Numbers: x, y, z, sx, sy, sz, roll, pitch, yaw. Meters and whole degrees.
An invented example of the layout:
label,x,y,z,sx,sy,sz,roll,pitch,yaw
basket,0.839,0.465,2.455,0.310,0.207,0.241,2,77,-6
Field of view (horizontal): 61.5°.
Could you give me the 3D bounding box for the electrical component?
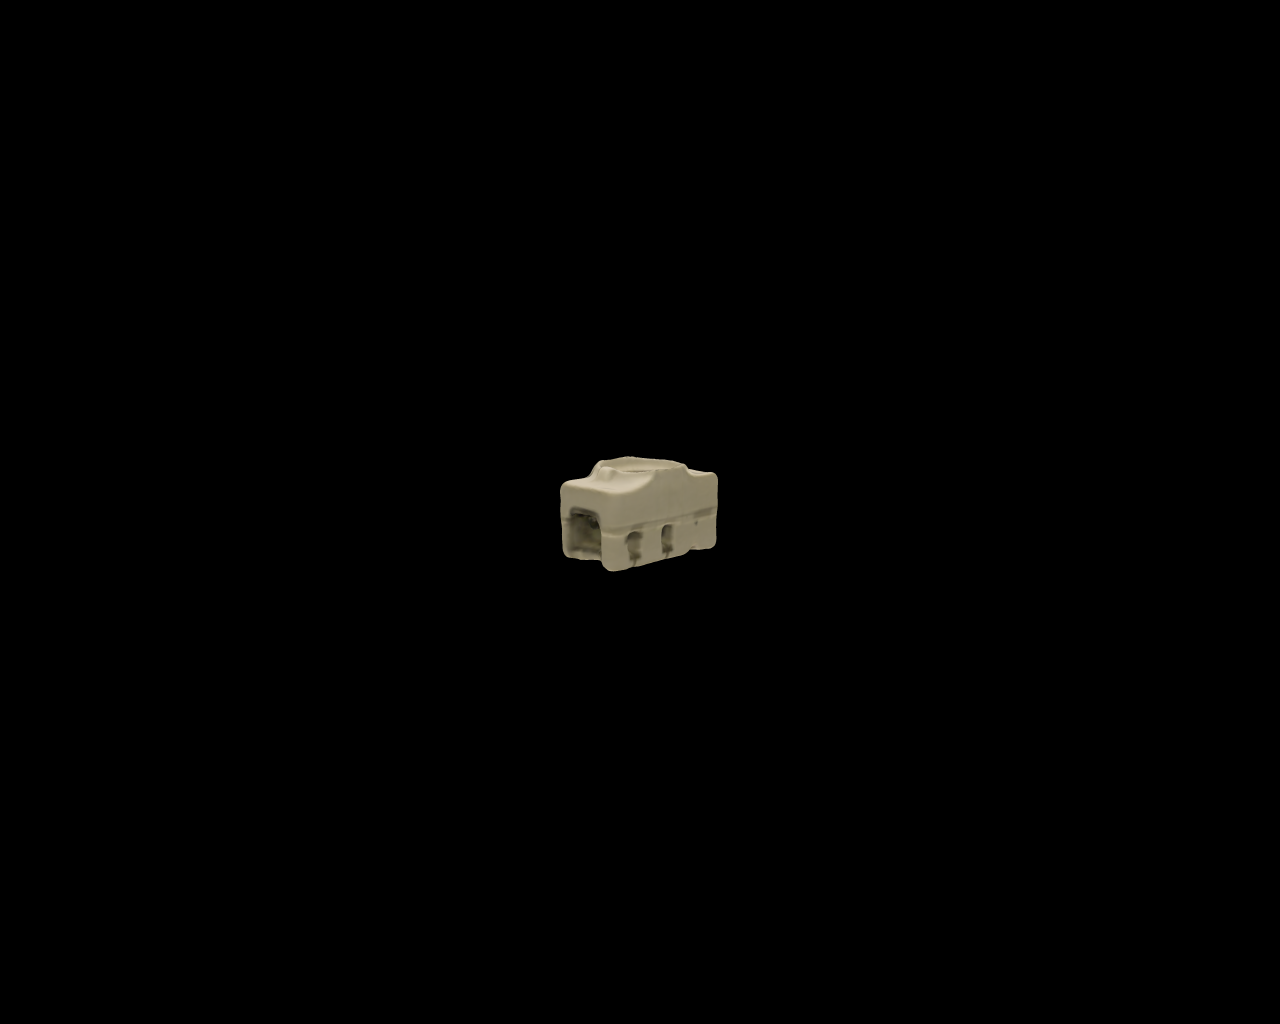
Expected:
label,x,y,z,sx,sy,sz,roll,pitch,yaw
electrical component,0.001,-0.003,0.650,0.090,0.055,0.050,-11,17,-42
